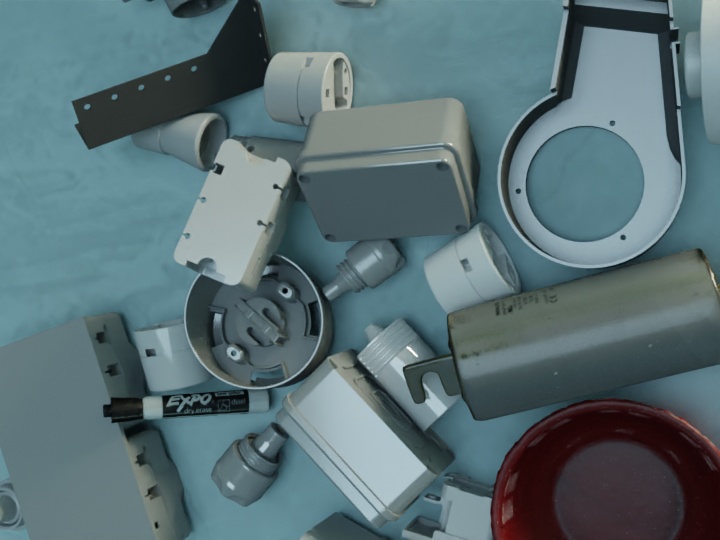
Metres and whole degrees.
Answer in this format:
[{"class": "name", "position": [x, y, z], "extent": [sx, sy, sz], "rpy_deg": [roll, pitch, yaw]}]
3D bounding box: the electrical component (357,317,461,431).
[{"class": "electrical component", "position": [0.034, 0.070, 0.762], "extent": [0.081, 0.043, 0.043], "rpy_deg": [47, 105, 10]}]

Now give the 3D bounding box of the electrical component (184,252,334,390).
[{"class": "electrical component", "position": [-0.070, 0.038, 0.779], "extent": [0.099, 0.064, 0.099], "rpy_deg": [-3, 79, 16]}]

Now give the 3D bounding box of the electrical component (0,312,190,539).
[{"class": "electrical component", "position": [-0.213, 0.137, 0.837], "extent": [0.105, 0.060, 0.186], "rpy_deg": [-19, 88, 18]}]

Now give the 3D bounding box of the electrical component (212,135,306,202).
[{"class": "electrical component", "position": [-0.069, -0.075, 0.785], "extent": [0.081, 0.043, 0.043], "rpy_deg": [9, 96, 17]}]

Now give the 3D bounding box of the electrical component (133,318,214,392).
[{"class": "electrical component", "position": [-0.139, 0.063, 0.812], "extent": [0.055, 0.055, 0.047], "rpy_deg": [-10, 94, 18]}]

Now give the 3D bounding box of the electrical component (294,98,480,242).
[{"class": "electrical component", "position": [0.020, -0.065, 0.731], "extent": [0.113, 0.078, 0.057], "rpy_deg": [-3, 49, 18]}]

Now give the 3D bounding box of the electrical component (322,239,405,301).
[{"class": "electrical component", "position": [0.000, 0.000, 0.769], "extent": [0.061, 0.035, 0.035], "rpy_deg": [-37, 82, 6]}]

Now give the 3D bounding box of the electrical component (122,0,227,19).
[{"class": "electrical component", "position": [-0.147, -0.225, 0.800], "extent": [0.079, 0.044, 0.077], "rpy_deg": [-20, 87, 18]}]

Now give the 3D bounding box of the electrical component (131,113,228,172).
[{"class": "electrical component", "position": [-0.138, -0.102, 0.808], "extent": [0.065, 0.044, 0.044], "rpy_deg": [16, 98, 21]}]

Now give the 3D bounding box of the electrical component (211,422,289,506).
[{"class": "electrical component", "position": [-0.078, 0.142, 0.803], "extent": [0.043, 0.043, 0.062], "rpy_deg": [42, 103, 11]}]

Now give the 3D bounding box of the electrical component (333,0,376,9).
[{"class": "electrical component", "position": [-0.002, -0.218, 0.760], "extent": [0.035, 0.035, 0.061], "rpy_deg": [6, 93, 17]}]

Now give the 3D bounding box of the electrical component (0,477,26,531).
[{"class": "electrical component", "position": [-0.277, 0.187, 0.859], "extent": [0.043, 0.062, 0.043], "rpy_deg": [1, 94, 18]}]

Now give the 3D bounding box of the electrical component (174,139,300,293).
[{"class": "electrical component", "position": [-0.081, -0.035, 0.734], "extent": [0.050, 0.055, 0.089], "rpy_deg": [22, 85, 10]}]

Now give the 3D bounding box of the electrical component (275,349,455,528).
[{"class": "electrical component", "position": [0.004, 0.117, 0.757], "extent": [0.113, 0.078, 0.057], "rpy_deg": [46, 103, 10]}]

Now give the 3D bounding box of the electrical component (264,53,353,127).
[{"class": "electrical component", "position": [-0.037, -0.128, 0.767], "extent": [0.047, 0.055, 0.055], "rpy_deg": [8, 96, 21]}]

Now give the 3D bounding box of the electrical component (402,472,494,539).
[{"class": "electrical component", "position": [0.076, 0.180, 0.756], "extent": [0.081, 0.042, 0.063], "rpy_deg": [14, 96, 16]}]

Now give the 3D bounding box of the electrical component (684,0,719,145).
[{"class": "electrical component", "position": [0.231, -0.127, 0.655], "extent": [0.060, 0.108, 0.108], "rpy_deg": [0, 94, 24]}]

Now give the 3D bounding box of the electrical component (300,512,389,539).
[{"class": "electrical component", "position": [-0.025, 0.242, 0.774], "extent": [0.057, 0.078, 0.113], "rpy_deg": [27, 101, 17]}]

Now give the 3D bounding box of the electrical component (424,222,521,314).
[{"class": "electrical component", "position": [0.076, 0.002, 0.739], "extent": [0.047, 0.055, 0.055], "rpy_deg": [-29, 85, 21]}]
